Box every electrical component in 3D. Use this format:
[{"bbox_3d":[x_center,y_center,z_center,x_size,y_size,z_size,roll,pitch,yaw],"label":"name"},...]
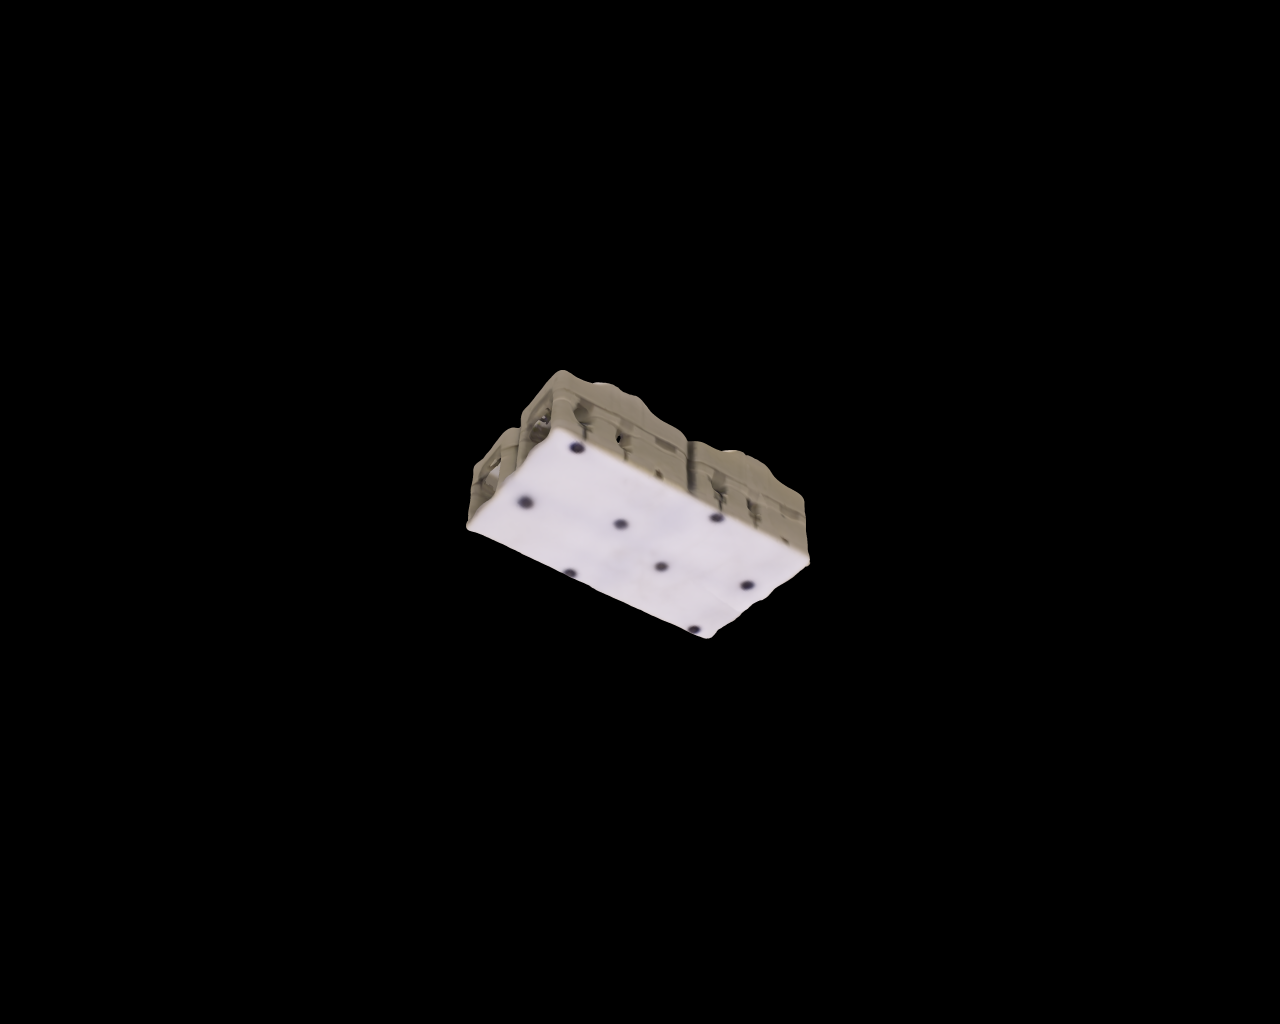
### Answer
[{"bbox_3d":[0.001,-0.003,0.650,0.186,0.060,0.105,26,-49,-25],"label":"electrical component"}]
